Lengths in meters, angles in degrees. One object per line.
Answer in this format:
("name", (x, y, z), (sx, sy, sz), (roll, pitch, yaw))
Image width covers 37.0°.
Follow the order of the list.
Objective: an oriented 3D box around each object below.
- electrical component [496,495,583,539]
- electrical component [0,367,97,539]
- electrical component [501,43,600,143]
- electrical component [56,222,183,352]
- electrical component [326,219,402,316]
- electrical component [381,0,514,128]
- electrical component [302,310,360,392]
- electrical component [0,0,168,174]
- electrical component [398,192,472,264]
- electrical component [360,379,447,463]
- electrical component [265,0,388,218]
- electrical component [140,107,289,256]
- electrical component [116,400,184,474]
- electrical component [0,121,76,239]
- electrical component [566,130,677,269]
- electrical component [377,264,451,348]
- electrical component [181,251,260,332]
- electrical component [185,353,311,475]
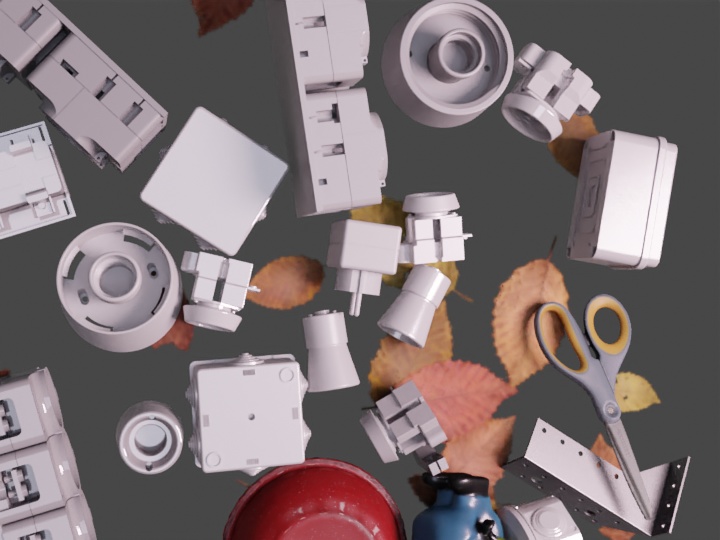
("electrical component", (0.152, 0.235, 0.916), (0.051, 0.080, 0.080), (-15, 93, -17))
("electrical component", (-0.252, 0.156, 0.826), (0.062, 0.089, 0.150), (-16, 93, -11))
("electrical component", (0.158, -0.148, 0.925), (0.078, 0.058, 0.057), (36, 81, -10))
("electrical component", (-0.193, 0.013, 0.863), (0.099, 0.064, 0.099), (1, 77, -6))
("electrical component", (0.000, 0.000, 0.889), (0.047, 0.066, 0.076), (8, 89, -11))
("electrical component", (0.077, -0.177, 0.906), (0.108, 0.060, 0.108), (0, 91, -12))
("electrical component", (-0.027, 0.066, 0.897), (0.044, 0.044, 0.065), (-8, 87, -11))
("electrical component", (-0.238, -0.156, 0.819), (0.186, 0.105, 0.060), (43, 83, -9))
("electrical component", (0.061, -0.037, 0.912), (0.066, 0.048, 0.055), (-5, 99, -11))
("electrical component", (0.034, 0.130, 0.903), (0.055, 0.048, 0.066), (-30, 52, -4))
("electrical component", (-0.027, -0.140, 0.862), (0.060, 0.105, 0.186), (-9, 92, -11))
("electrical component", (-0.119, -0.070, 0.873), (0.100, 0.048, 0.099), (33, 84, -10))
("electrical component", (-0.169, 0.135, 0.865), (0.055, 0.047, 0.055), (0, 90, -12))
("electrical component", (-0.292, -0.061, 0.830), (0.121, 0.063, 0.078), (-18, 94, -11))
("electrical component", (0.226, -0.059, 0.929), (0.057, 0.078, 0.113), (10, 88, -9))
("electrical component", (0.049, 0.028, 0.913), (0.044, 0.044, 0.065), (30, 80, -10))
("electrical component", (-0.117, 0.019, 0.876), (0.066, 0.048, 0.055), (13, 80, -11))
("electrical component", (-0.092, 0.117, 0.880), (0.100, 0.048, 0.099), (-4, 91, -12))
